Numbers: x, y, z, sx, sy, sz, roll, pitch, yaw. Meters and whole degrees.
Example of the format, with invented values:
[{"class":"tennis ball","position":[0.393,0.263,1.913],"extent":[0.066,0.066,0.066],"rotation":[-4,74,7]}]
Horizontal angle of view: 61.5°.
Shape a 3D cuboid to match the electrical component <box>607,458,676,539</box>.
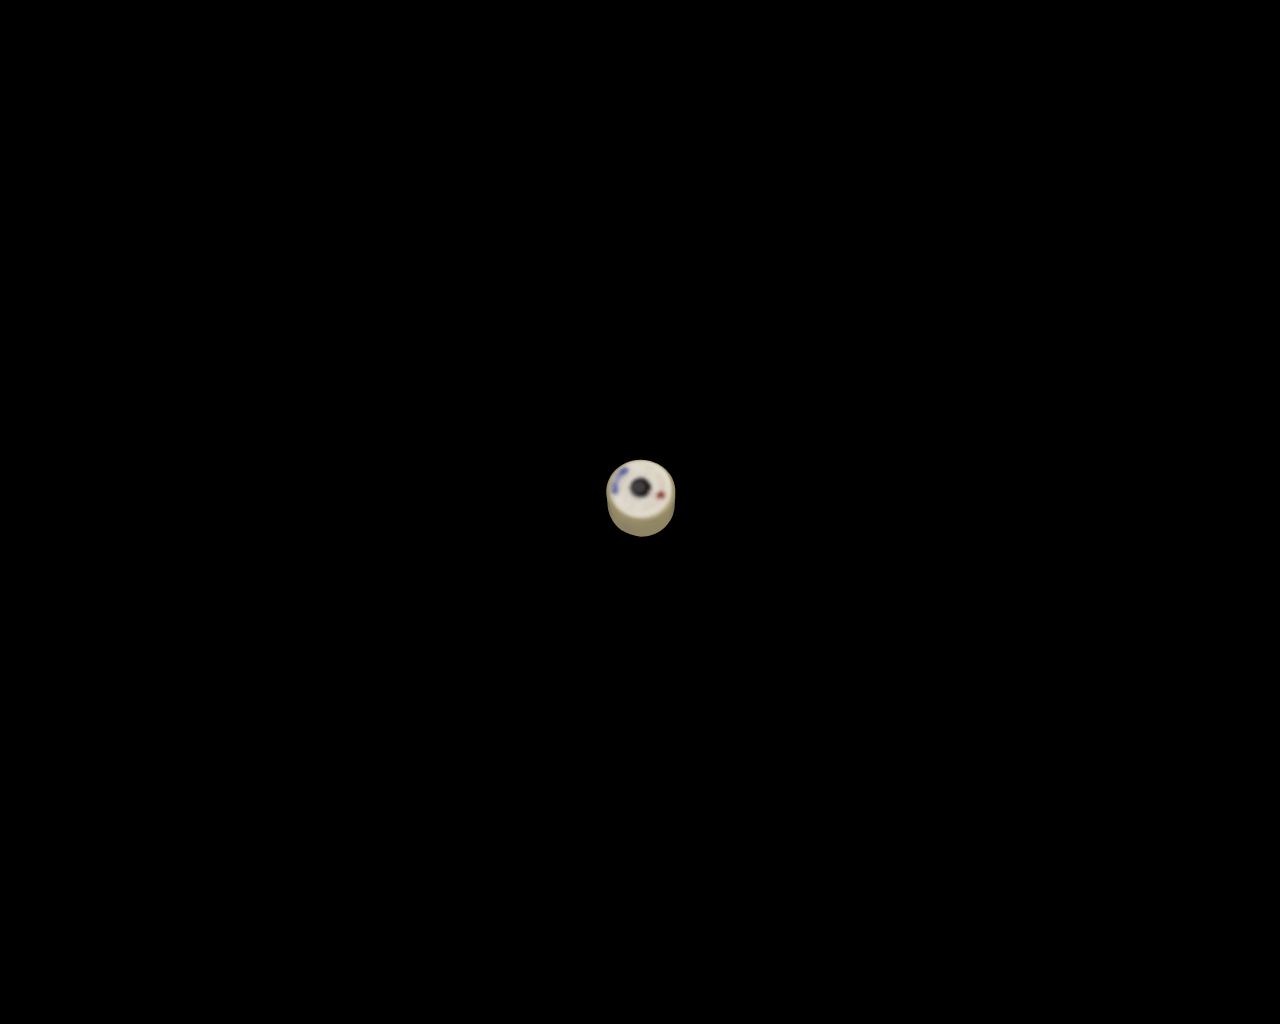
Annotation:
[{"class":"electrical component","position":[0.001,-0.003,0.650],"extent":[0.040,0.040,0.078],"rotation":[0,-20,0]}]
